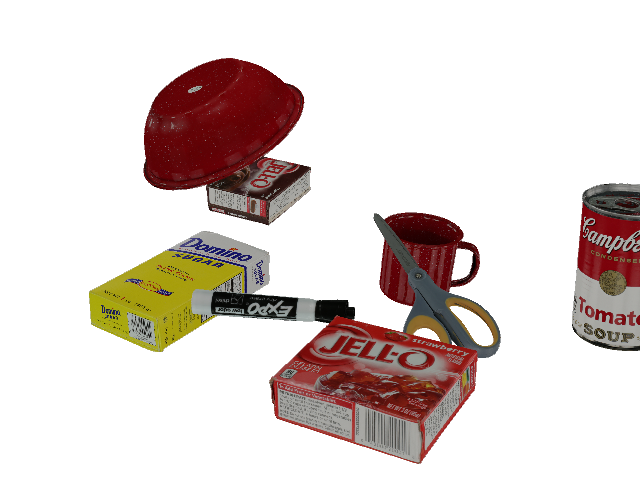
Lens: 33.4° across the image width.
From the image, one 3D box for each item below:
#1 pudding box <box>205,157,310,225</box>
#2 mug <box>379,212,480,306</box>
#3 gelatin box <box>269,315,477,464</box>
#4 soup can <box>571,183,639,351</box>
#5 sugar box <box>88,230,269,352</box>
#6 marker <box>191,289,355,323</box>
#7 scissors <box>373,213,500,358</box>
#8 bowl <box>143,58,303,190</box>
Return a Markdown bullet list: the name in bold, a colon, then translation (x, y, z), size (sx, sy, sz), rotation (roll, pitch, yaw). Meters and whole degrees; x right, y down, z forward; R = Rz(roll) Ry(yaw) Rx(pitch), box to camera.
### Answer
- **pudding box**: translation (-0.076, -0.065, 1.328), size (0.090, 0.039, 0.113), rotation (13, 33, 23)
- **mug**: translation (0.124, 0.024, 1.221), size (0.117, 0.081, 0.093), rotation (4, 25, -3)
- **gelatin box**: translation (0.029, 0.076, 0.571), size (0.089, 0.030, 0.073), rotation (13, 30, 27)
- **soup can**: translation (0.215, 0.018, 0.754), size (0.068, 0.102, 0.068), rotation (0, 22, 0)
- **sugar box**: translation (-0.140, 0.047, 1.088), size (0.093, 0.048, 0.175), rotation (18, 34, 29)
- **marker**: translation (-0.035, 0.049, 0.788), size (0.121, 0.020, 0.020), rotation (4, 1, 8)
- **scissors**: translation (0.083, 0.051, 1.006), size (0.096, 0.016, 0.202), rotation (-31, 52, -24)
- **bowl**: translation (-0.099, -0.115, 0.954), size (0.162, 0.055, 0.162), rotation (-20, 33, 13)
